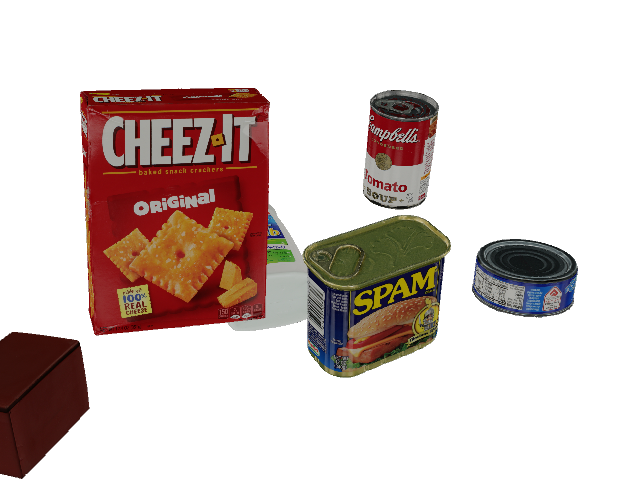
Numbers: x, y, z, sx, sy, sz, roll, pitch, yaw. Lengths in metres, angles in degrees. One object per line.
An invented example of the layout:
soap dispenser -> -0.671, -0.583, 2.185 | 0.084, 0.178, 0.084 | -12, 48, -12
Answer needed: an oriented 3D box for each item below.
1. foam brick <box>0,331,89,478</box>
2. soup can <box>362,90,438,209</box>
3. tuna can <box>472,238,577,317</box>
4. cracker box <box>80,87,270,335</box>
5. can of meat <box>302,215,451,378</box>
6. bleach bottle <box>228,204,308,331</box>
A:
foam brick -> -0.188, 0.099, 0.662 | 0.053, 0.051, 0.078 | 7, 28, 21
soup can -> 0.079, -0.091, 1.073 | 0.068, 0.102, 0.068 | 3, 32, -2
tuna can -> 0.172, 0.030, 0.898 | 0.086, 0.034, 0.086 | 2, 24, -1
cracker box -> -0.132, -0.027, 0.976 | 0.164, 0.214, 0.072 | -4, 20, -17
can of meat -> 0.039, 0.040, 0.755 | 0.101, 0.084, 0.057 | -18, 39, -26
bleach bottle -> -0.083, 0.010, 1.214 | 0.102, 0.068, 0.251 | -7, 28, -14
